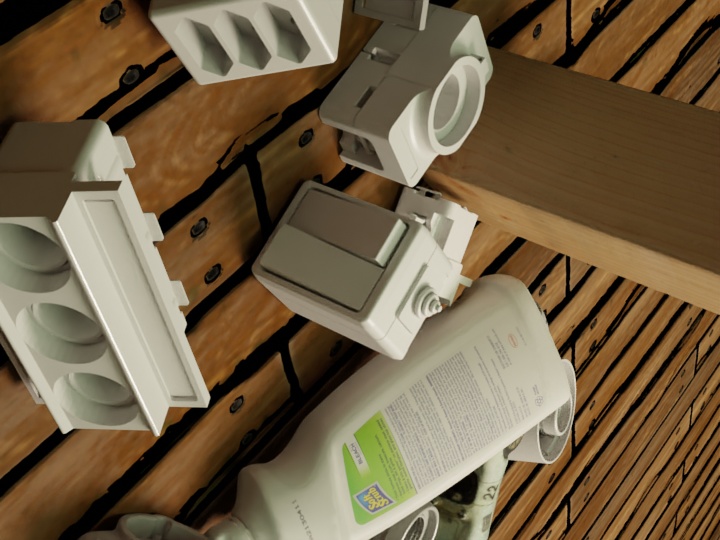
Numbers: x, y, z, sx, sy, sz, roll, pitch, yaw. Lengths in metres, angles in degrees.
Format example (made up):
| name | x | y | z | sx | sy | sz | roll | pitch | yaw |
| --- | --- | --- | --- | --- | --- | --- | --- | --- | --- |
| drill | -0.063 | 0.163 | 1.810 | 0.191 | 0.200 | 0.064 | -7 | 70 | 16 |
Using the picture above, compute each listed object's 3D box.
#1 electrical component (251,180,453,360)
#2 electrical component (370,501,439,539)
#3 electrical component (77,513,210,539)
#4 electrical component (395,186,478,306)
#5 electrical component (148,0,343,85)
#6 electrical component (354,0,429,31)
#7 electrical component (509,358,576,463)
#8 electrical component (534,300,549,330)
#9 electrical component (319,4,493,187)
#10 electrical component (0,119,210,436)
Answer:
| name | x | y | z | sx | sy | sz | roll | pitch | yaw |
| --- | --- | --- | --- | --- | --- | --- | --- | --- | --- |
| electrical component | 0.000 | 0.000 | 0.568 | 0.061 | 0.096 | 0.061 | -59 | 148 | -12 |
| electrical component | 0.018 | 0.176 | 0.750 | 0.078 | 0.057 | 0.058 | 3 | 108 | -57 |
| electrical component | -0.108 | 0.165 | 0.554 | 0.095 | 0.054 | 0.059 | 19 | 94 | -59 |
| electrical component | 0.041 | -0.016 | 0.673 | 0.081 | 0.042 | 0.063 | 20 | 91 | -60 |
| electrical component | -0.045 | -0.126 | 0.455 | 0.047 | 0.066 | 0.076 | 55 | 34 | -55 |
| electrical component | 0.027 | -0.169 | 0.551 | 0.064 | 0.042 | 0.081 | -28 | 133 | -51 |
| electrical component | 0.145 | 0.117 | 0.921 | 0.099 | 0.064 | 0.099 | -20 | 114 | -57 |
| electrical component | 0.115 | 0.073 | 0.836 | 0.079 | 0.043 | 0.077 | -57 | 150 | -37 |
| electrical component | 0.030 | -0.097 | 0.589 | 0.089 | 0.056 | 0.050 | -55 | 147 | -18 |
| electrical component | -0.110 | 0.004 | 0.429 | 0.121 | 0.079 | 0.063 | 78 | 17 | -44 |
